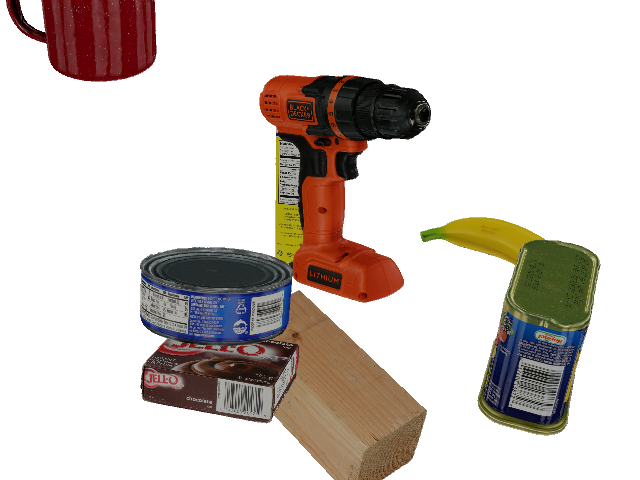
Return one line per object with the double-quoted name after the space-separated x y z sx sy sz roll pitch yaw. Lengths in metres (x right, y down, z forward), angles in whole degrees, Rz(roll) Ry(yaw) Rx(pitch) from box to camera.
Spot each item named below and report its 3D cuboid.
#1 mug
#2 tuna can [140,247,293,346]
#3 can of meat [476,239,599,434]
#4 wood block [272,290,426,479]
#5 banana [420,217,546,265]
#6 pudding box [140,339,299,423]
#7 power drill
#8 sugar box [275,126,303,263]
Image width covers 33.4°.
-0.176 -0.171 0.795 0.117 0.081 0.093 4 33 3 "mug"
-0.059 0.031 0.602 0.086 0.034 0.086 4 14 -1 "tuna can"
0.140 0.058 0.680 0.057 0.084 0.102 14 32 12 "can of meat"
0.006 0.160 1.143 0.090 0.090 0.206 -25 53 -32 "wood block"
0.188 0.015 1.040 0.069 0.037 0.198 -38 37 -22 "banana"
-0.082 0.110 0.896 0.113 0.039 0.090 10 20 10 "pudding box"
0.026 -0.047 0.901 0.057 0.188 0.185 -18 21 -36 "power drill"
-0.015 -0.071 1.105 0.048 0.176 0.093 3 15 16 "sugar box"
